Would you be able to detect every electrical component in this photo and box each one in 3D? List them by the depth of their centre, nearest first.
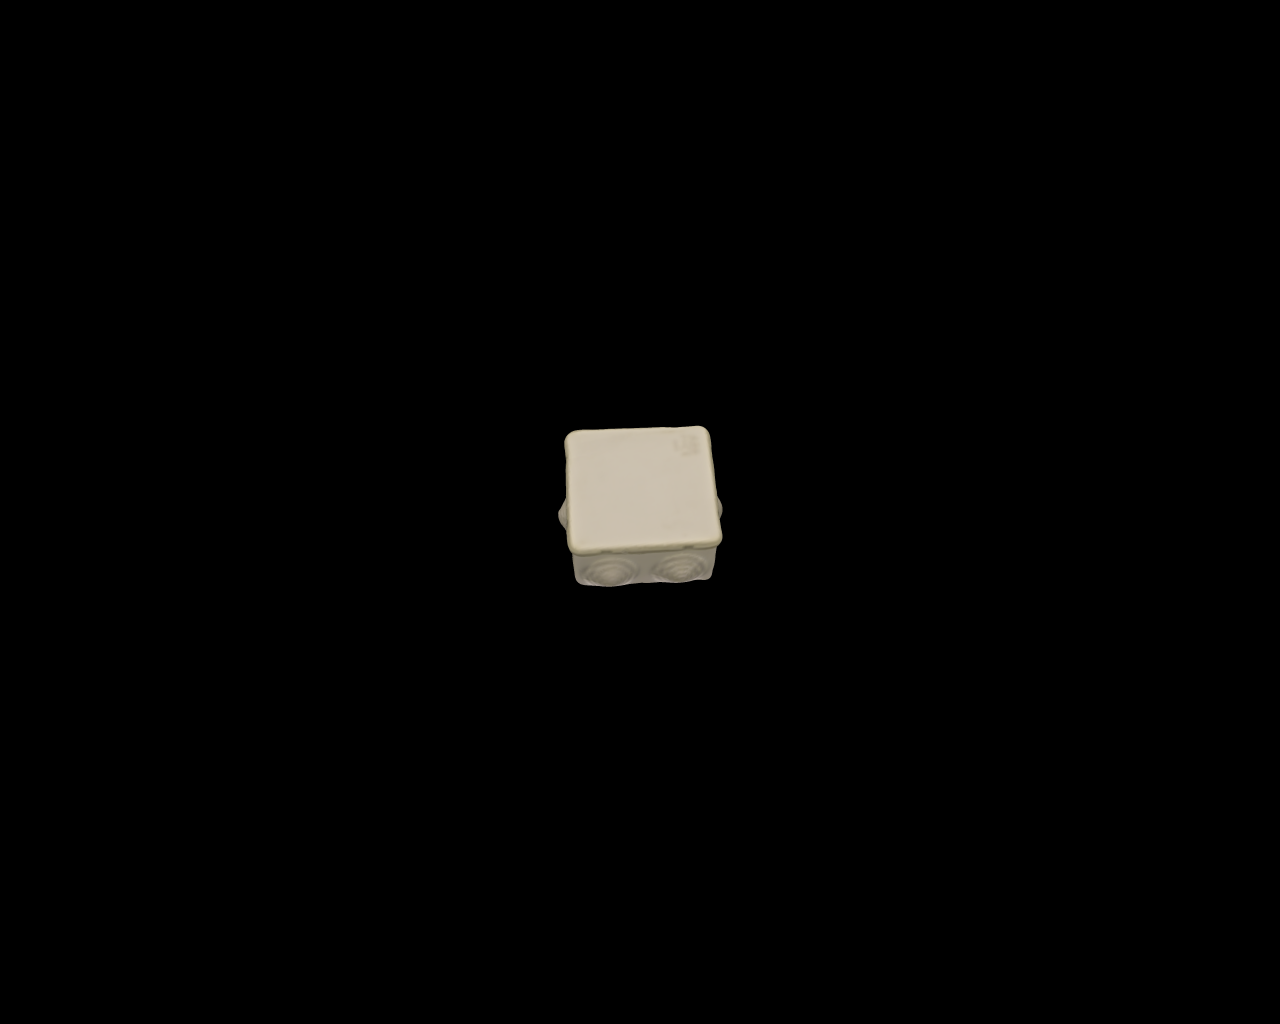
[{"bbox_3d":[0.001,-0.003,0.650,0.100,0.100,0.048,-3,-34,-2],"label":"electrical component"}]
